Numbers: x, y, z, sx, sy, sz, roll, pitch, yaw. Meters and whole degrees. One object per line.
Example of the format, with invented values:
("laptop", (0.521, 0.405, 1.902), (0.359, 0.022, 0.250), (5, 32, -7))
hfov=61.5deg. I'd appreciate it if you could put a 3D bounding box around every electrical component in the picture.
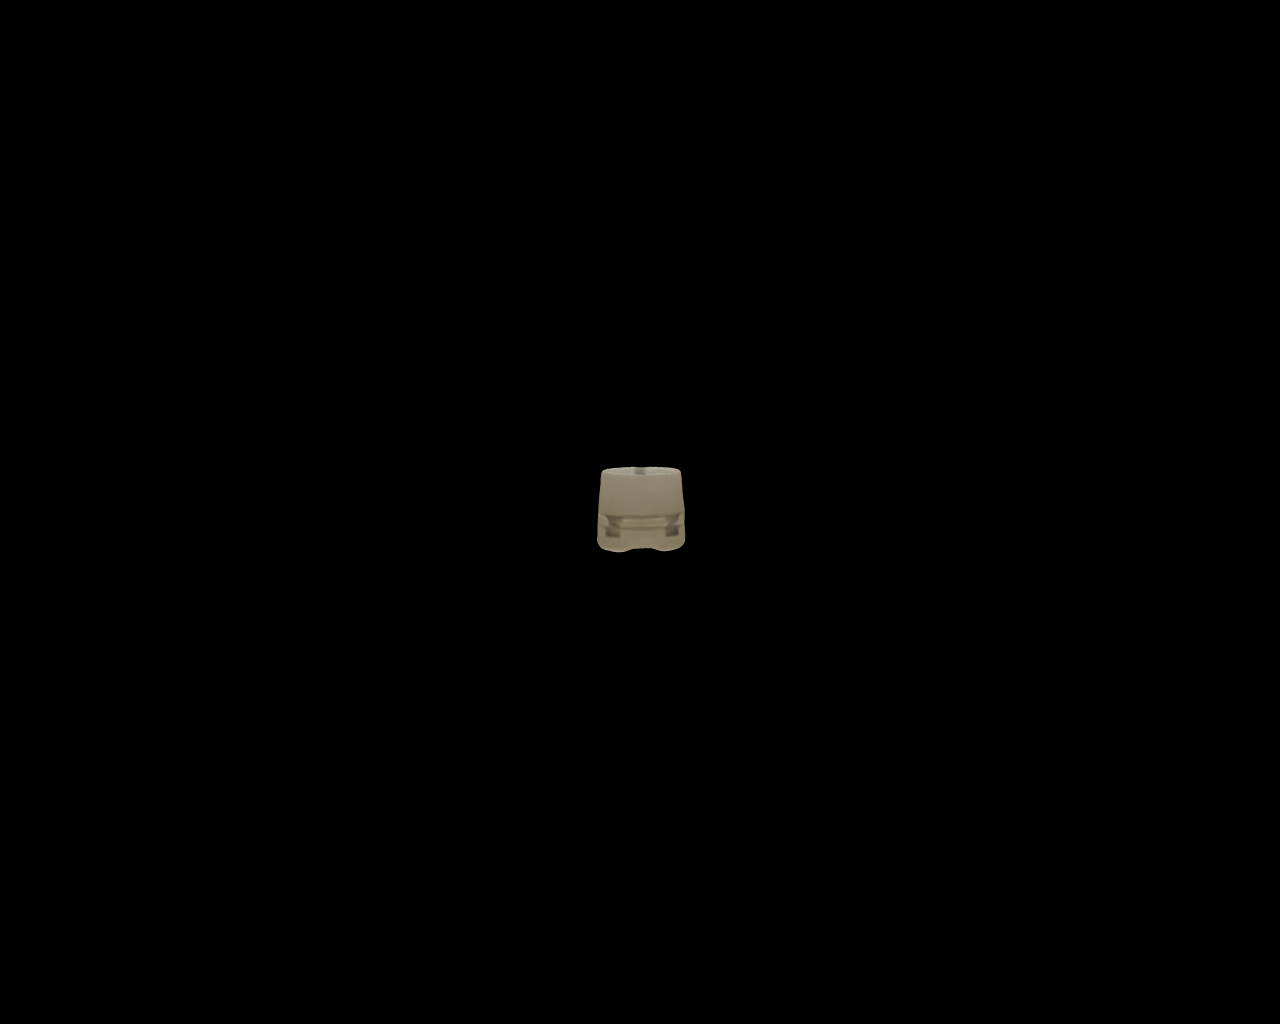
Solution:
("electrical component", (0.001, -0.003, 0.650), (0.055, 0.047, 0.055), (0, 7, 0))
